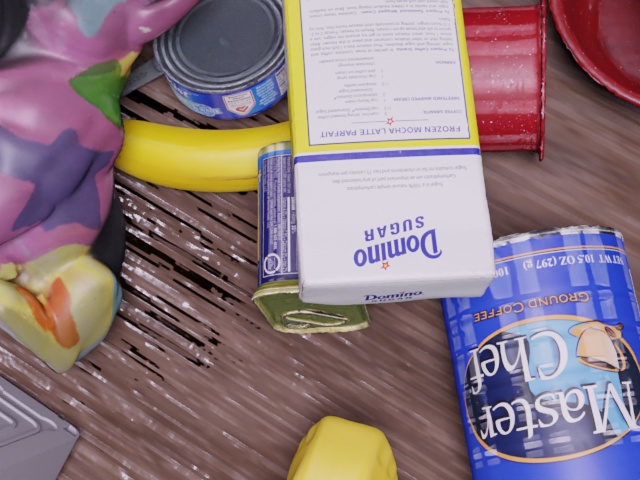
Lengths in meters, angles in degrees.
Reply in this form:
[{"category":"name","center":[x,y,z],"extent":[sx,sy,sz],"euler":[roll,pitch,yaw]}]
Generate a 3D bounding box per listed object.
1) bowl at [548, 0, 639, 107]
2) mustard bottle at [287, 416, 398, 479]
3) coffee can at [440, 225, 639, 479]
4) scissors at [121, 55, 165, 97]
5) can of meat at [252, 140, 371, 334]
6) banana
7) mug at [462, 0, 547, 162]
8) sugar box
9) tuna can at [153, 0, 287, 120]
[{"category":"bowl","center":[0.212,-0.138,0.625],"extent":[0.162,0.055,0.162],"euler":[-2,75,6]},{"category":"mustard bottle","center":[-0.013,0.179,0.498],"extent":[0.058,0.096,0.191],"euler":[15,38,9]},{"category":"coffee can","center":[0.121,0.074,0.555],"extent":[0.103,0.103,0.140],"euler":[-10,75,3]},{"category":"scissors","center":[-0.076,-0.106,0.668],"extent":[0.201,0.016,0.096],"euler":[-45,75,-6]},{"category":"can of meat","center":[-0.004,0.001,0.589],"extent":[0.057,0.102,0.084],"euler":[-3,73,6]},{"category":"banana","center":[-0.043,-0.060,0.645],"extent":[0.198,0.037,0.069],"euler":[-11,52,1]},{"category":"mug","center":[0.089,-0.100,0.619],"extent":[0.081,0.093,0.117],"euler":[0,45,11]},{"category":"sugar box","center":[0.030,-0.057,0.534],"extent":[0.093,0.048,0.176],"euler":[-2,74,-3]},{"category":"tuna can","center":[-0.053,-0.114,0.633],"extent":[0.086,0.034,0.086],"euler":[-4,63,7]}]
